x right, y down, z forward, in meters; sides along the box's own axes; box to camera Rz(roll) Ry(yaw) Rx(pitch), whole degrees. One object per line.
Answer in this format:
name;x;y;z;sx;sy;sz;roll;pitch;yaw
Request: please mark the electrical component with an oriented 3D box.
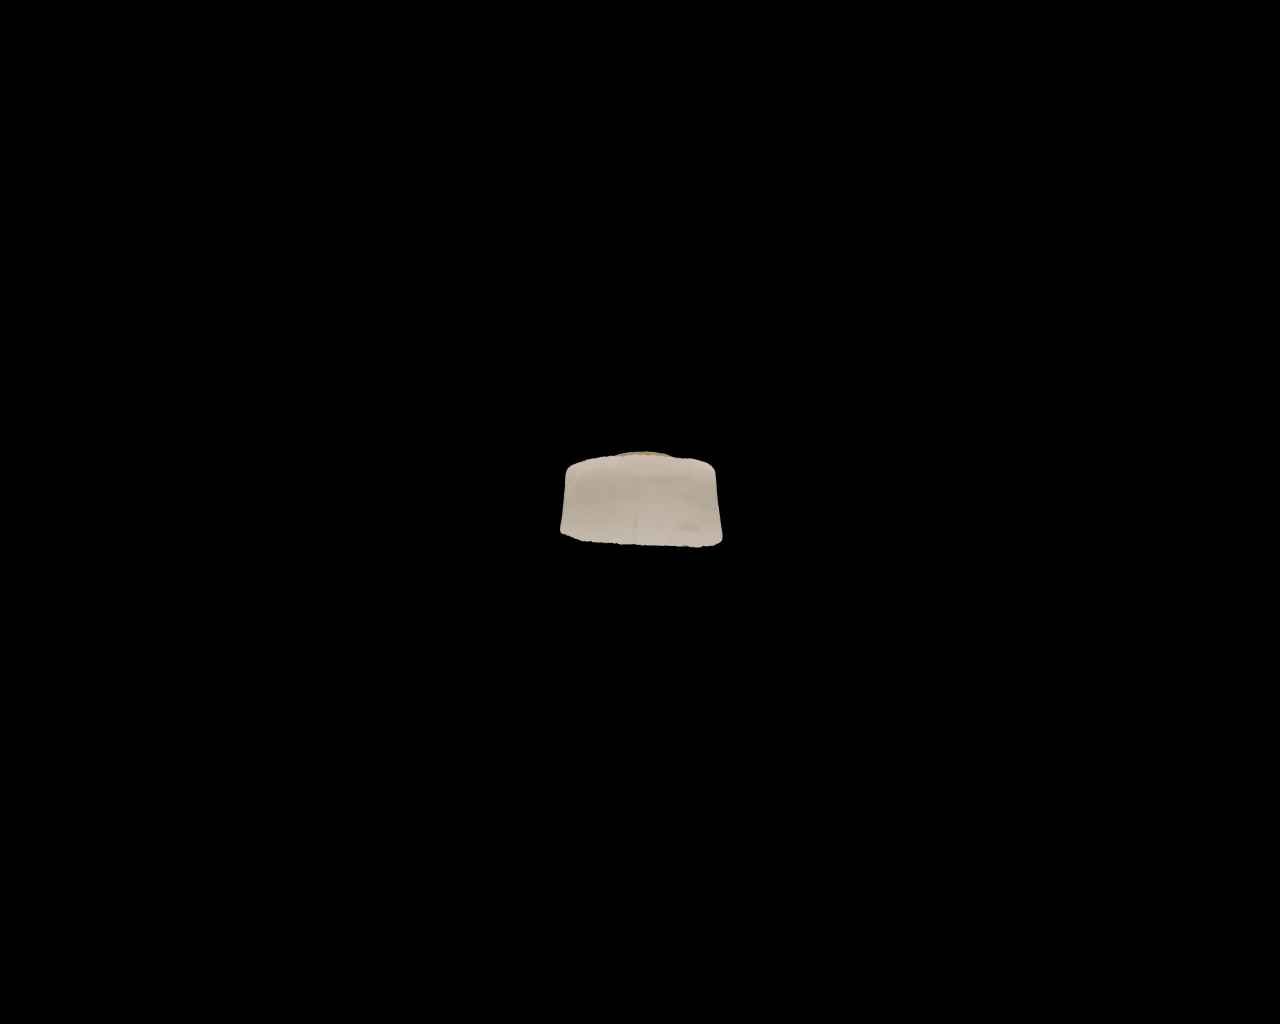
electrical component;0.001;-0.003;0.650;0.099;0.064;0.099;0;-8;0
